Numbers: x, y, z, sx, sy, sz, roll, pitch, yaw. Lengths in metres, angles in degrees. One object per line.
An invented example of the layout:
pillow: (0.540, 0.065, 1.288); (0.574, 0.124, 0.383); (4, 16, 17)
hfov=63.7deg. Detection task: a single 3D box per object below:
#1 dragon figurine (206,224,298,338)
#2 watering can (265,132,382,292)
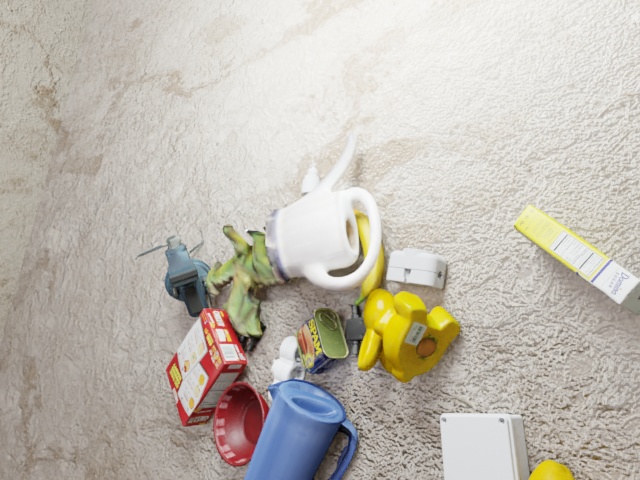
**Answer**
dragon figurine: (-0.124, 0.096, 1.131); (0.412, 0.122, 0.242); (16, 96, 43)
watering can: (0.003, -0.050, 0.993); (0.223, 0.102, 0.356); (-15, 54, 15)
